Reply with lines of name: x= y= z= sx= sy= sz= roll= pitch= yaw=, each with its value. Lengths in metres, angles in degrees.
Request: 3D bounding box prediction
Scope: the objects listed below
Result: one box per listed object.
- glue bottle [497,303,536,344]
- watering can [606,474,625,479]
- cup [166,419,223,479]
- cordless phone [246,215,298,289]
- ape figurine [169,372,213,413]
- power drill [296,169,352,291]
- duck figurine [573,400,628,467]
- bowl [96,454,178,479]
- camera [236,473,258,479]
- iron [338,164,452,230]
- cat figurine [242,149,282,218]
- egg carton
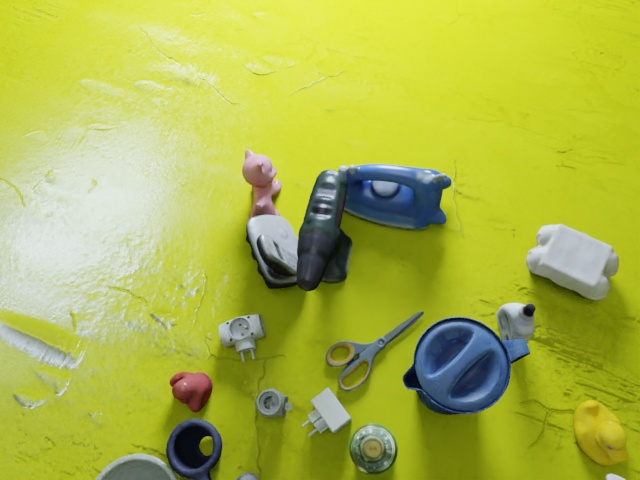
glue bottle: x=0.331 y=0.133 z=0.949 sx=0.037 sy=0.173 sz=0.078 roll=-10 pitch=69 yaw=3
watering can: x=0.405 y=0.429 z=0.822 sx=0.101 sy=0.194 sz=0.173 roll=-3 pitch=70 yaw=6
cup: x=-0.196 y=0.364 z=0.964 sx=0.091 sy=0.095 sz=0.117 roll=-23 pitch=69 yaw=-2
cordless phone: x=-0.087 y=0.005 z=1.035 sx=0.094 sy=0.185 sz=0.147 roll=-26 pitch=69 yaw=-3
ape figurine: x=-0.232 y=0.264 z=1.006 sx=0.076 sy=0.092 sz=0.077 roll=-23 pitch=69 yaw=-2
power drill: x=0.009 y=0.004 z=1.012 sx=0.075 sy=0.208 sz=0.230 roll=7 pitch=71 yaw=9
duck figurine: x=0.457 y=0.309 z=0.918 sx=0.077 sy=0.086 sz=0.104 roll=-17 pitch=69 yaw=0
bowl: x=-0.298 y=0.446 z=0.957 sx=0.167 sy=0.075 sz=0.167 roll=-2 pitch=70 yaw=6
camera: x=-0.123 y=0.471 z=0.914 sx=0.137 sy=0.101 sz=0.143 roll=-41 pitch=71 yaw=-9
iron: x=0.116 y=-0.104 z=1.076 sx=0.258 sy=0.141 sz=0.119 roll=8 pitch=71 yaw=9
cat figurine: x=-0.117 y=-0.109 z=1.115 sx=0.067 sy=0.118 sz=0.128 roll=-3 pitch=70 yaw=6
egg carton: x=0.451 y=0.038 z=1.026 sx=0.150 sy=0.069 sz=0.107 roll=26 pitch=75 yaw=14
